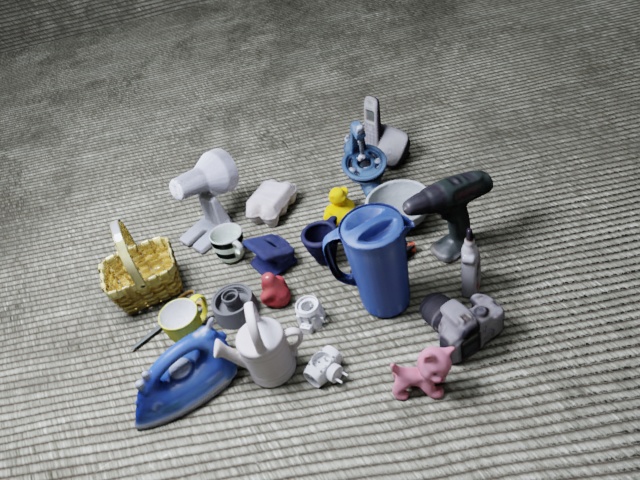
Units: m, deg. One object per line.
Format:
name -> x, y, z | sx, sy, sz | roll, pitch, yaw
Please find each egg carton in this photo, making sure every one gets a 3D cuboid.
egg carton -> -0.133, -0.105, 1.572 | 0.107, 0.069, 0.150 | 11, 49, 27

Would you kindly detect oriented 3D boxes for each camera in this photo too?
camera -> 0.277, 0.151, 1.156 | 0.143, 0.101, 0.136 | -30, 44, -15

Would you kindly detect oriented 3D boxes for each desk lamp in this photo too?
desk lamp -> -0.302, -0.111, 1.522 | 0.117, 0.214, 0.203 | 22, 54, 34

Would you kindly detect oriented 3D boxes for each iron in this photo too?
iron -> -0.290, 0.269, 1.170 | 0.259, 0.142, 0.118 | -36, 46, -21

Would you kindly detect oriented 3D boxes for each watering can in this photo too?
watering can -> -0.124, 0.207, 1.147 | 0.173, 0.194, 0.100 | -31, 44, -16

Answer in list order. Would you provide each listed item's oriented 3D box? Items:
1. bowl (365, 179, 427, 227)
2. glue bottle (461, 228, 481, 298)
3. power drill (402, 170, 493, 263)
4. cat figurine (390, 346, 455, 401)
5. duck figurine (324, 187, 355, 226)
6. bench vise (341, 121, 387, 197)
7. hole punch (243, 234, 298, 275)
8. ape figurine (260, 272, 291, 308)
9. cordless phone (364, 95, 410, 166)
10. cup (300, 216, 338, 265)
bowl -> 0.199, -0.074, 1.437 | 0.167, 0.075, 0.167 | -8, 43, 8
glue bottle -> 0.317, 0.041, 1.207 | 0.037, 0.173, 0.078 | 4, 46, 20
power drill -> 0.290, -0.053, 1.288 | 0.230, 0.209, 0.075 | -31, 44, -16
cat figurine -> 0.193, 0.241, 1.074 | 0.127, 0.118, 0.067 | -7, 43, 10
duck figurine -> 0.045, -0.095, 1.496 | 0.077, 0.086, 0.105 | 18, 52, 32
bench vise -> 0.093, -0.236, 1.531 | 0.122, 0.220, 0.206 | -32, 45, -17
hole punch -> -0.123, 0.026, 1.415 | 0.101, 0.091, 0.108 | -37, 47, -22
ape figurine -> -0.109, 0.109, 1.322 | 0.078, 0.092, 0.075 | -38, 47, -22
cordless phone -> 0.179, -0.307, 1.607 | 0.147, 0.185, 0.094 | 26, 57, 37
cup -> 0.013, 0.005, 1.394 | 0.091, 0.095, 0.118 | 16, 51, 30
